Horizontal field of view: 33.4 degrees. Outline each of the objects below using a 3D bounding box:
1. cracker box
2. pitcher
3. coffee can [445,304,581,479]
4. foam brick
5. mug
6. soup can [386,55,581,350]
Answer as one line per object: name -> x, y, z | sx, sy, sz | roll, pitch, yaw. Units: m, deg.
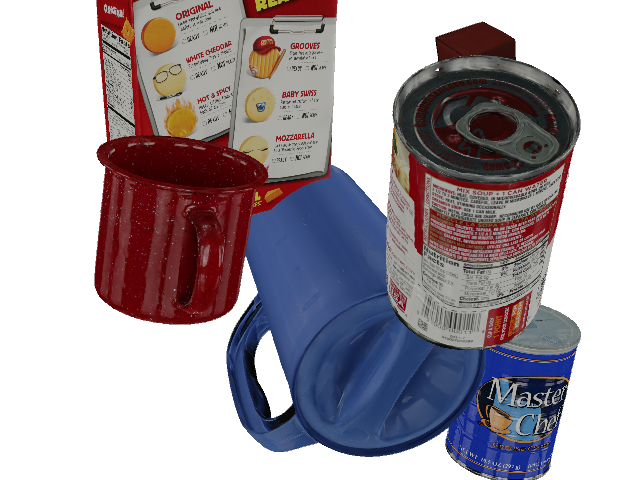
cracker box -> -0.073, -0.121, 0.769 | 0.163, 0.214, 0.072 | -17, 33, -30
pitcher -> 0.006, 0.041, 0.788 | 0.149, 0.145, 0.243 | 2, 27, -19
coffee can -> 0.179, 0.139, 1.001 | 0.103, 0.140, 0.103 | 6, 21, -3
foam brick -> 0.140, -0.147, 0.955 | 0.053, 0.078, 0.051 | -23, 37, -17
mug -> -0.076, -0.001, 0.579 | 0.093, 0.081, 0.117 | 0, 22, -26
soup can -> 0.061, -0.012, 0.423 | 0.068, 0.068, 0.102 | 0, -43, 1
